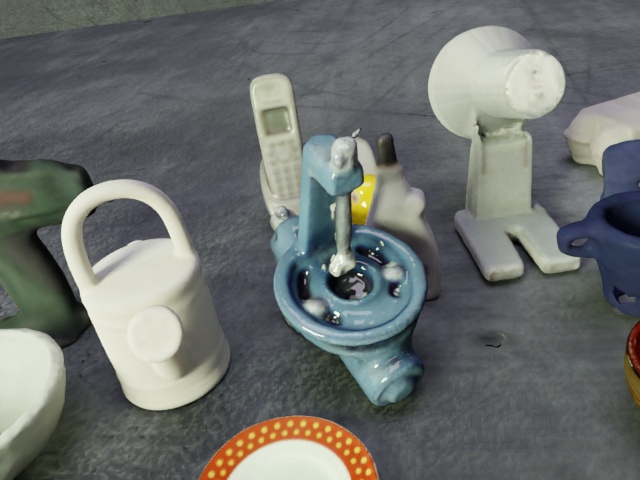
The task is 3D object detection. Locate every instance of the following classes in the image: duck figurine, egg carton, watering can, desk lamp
[{"bbox_3d":[0.063,-0.033,0.642,0.104,0.086,0.077,-6,32,7],"label":"duck figurine"},{"bbox_3d":[0.396,-0.136,0.727,0.150,0.069,0.107,-18,33,-13],"label":"egg carton"},{"bbox_3d":[-0.141,0.042,0.476,0.101,0.194,0.172,-33,38,-32],"label":"watering can"},{"bbox_3d":[0.193,-0.102,0.594,0.118,0.214,0.203,-10,32,0],"label":"desk lamp"}]

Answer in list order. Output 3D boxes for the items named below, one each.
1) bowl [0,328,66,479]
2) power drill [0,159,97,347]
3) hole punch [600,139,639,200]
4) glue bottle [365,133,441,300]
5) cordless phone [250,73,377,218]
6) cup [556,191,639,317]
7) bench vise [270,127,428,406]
[{"bbox_3d":[-0.277,0.150,0.456,0.167,0.075,0.167,-7,32,5],"label":"bowl"},{"bbox_3d":[-0.321,0.017,0.554,0.230,0.209,0.075,-18,33,-13],"label":"power drill"},{"bbox_3d":[0.342,-0.044,0.575,0.108,0.091,0.101,1,33,18],"label":"hole punch"},{"bbox_3d":[0.070,-0.018,0.532,0.078,0.173,0.037,-6,32,6],"label":"glue bottle"},{"bbox_3d":[-0.008,-0.115,0.698,0.147,0.185,0.094,-12,32,-3],"label":"cordless phone"},{"bbox_3d":[0.263,0.020,0.492,0.117,0.095,0.091,-7,32,6],"label":"cup"},{"bbox_3d":[-0.004,0.007,0.469,0.206,0.220,0.122,22,44,41],"label":"bench vise"}]
